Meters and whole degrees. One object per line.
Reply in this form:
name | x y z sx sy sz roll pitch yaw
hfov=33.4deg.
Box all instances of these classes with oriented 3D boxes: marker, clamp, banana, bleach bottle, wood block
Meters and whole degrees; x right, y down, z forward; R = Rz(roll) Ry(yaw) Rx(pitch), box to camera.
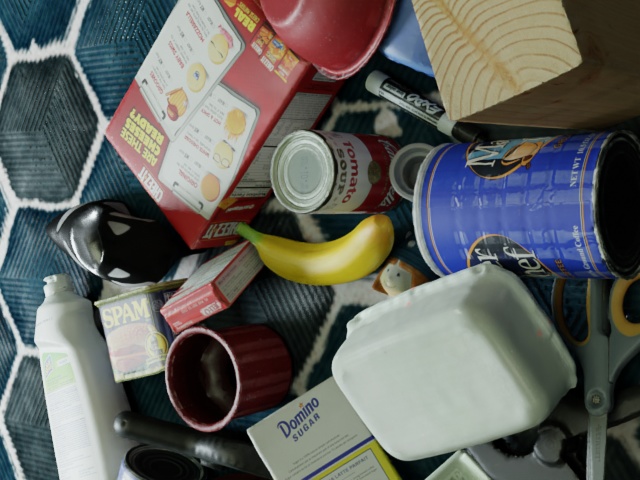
marker | 0.086 -0.104 0.859 0.121 0.020 0.020 35 113 32
clamp | -0.102 0.188 0.971 0.172 0.120 0.039 5 80 34
banana | 0.004 0.011 0.897 0.198 0.069 0.037 -4 55 50
clamp | 0.185 0.142 0.785 0.210 0.036 0.164 24 98 39
bleach bottle | -0.243 0.156 1.111 0.103 0.067 0.251 -23 77 37
wood block | 0.159 -0.128 0.681 0.090 0.205 0.091 -22 80 37

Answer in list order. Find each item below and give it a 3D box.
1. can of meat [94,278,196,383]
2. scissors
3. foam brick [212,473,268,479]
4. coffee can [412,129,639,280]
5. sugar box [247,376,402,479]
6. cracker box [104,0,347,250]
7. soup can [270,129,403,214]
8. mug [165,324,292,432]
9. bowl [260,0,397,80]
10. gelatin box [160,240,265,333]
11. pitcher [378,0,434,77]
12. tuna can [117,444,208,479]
can of meat | -0.167 0.090 1.049 0.102 0.057 0.084 -17 85 38
scissors | 0.210 0.100 0.741 0.096 0.016 0.202 -23 62 32
foam brick | -0.078 0.261 0.993 0.053 0.051 0.078 -8 88 37
coffee can | 0.152 -0.023 0.759 0.141 0.102 0.103 -1 92 38
sugar box | 0.022 0.212 0.892 0.093 0.048 0.176 -31 67 -1
cracker box | -0.087 -0.124 0.962 0.164 0.071 0.214 51 122 26
soup can | 0.017 -0.054 0.864 0.069 0.102 0.068 2 92 39
mug | -0.088 0.122 0.972 0.117 0.081 0.093 -13 85 38
bowl | -0.003 -0.202 0.792 0.162 0.055 0.162 -2 87 63
gelatin box | -0.094 0.041 0.968 0.073 0.089 0.030 -27 105 36
pitcher | 0.109 -0.245 0.765 0.149 0.144 0.243 -121 45 -59
tuna can | -0.152 0.231 1.027 0.086 0.085 0.034 26 108 34
